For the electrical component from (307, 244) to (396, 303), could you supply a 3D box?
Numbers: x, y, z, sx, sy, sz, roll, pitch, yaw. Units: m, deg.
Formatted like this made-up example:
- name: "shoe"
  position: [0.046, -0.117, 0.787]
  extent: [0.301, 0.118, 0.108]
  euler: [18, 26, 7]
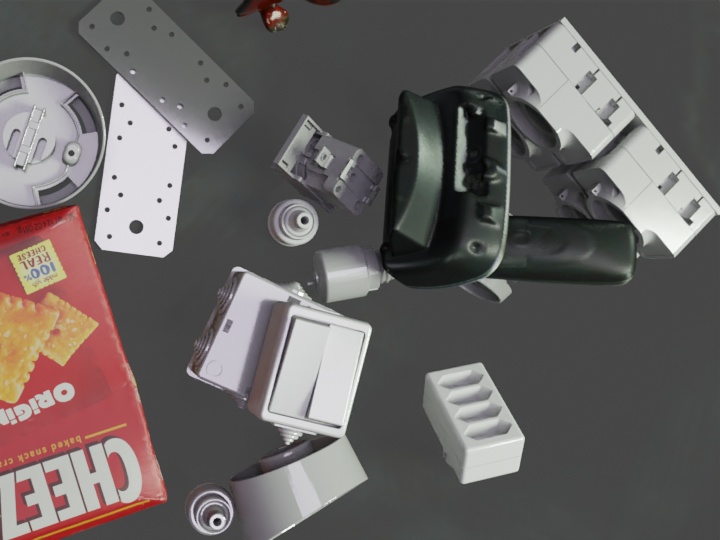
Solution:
- name: "electrical component"
  position: [0.000, 0.000, 0.810]
  extent: [0.078, 0.040, 0.040]
  euler: [-10, 93, -15]

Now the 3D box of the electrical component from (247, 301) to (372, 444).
- name: "electrical component"
  position: [-0.036, 0.074, 0.738]
  extent: [0.062, 0.061, 0.096]
  euler: [16, 86, -15]

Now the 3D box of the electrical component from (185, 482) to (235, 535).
- name: "electrical component"
  position: [-0.106, 0.173, 0.771]
  extent: [0.035, 0.061, 0.035]
  euler: [0, 90, -15]

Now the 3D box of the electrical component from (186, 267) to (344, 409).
- name: "electrical component"
  position: [-0.068, 0.054, 0.788]
  extent: [0.100, 0.048, 0.099]
  euler: [26, 84, -14]

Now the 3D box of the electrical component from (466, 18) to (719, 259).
- name: "electrical component"
  position: [0.171, -0.091, 0.822]
  extent: [0.060, 0.105, 0.186]
  euler: [-44, 100, -11]

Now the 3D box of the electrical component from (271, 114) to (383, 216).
- name: "electrical component"
  position: [-0.022, -0.072, 0.785]
  extent: [0.042, 0.064, 0.081]
  euler: [-58, 145, -7]

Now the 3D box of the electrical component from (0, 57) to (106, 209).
- name: "electrical component"
  position: [-0.226, -0.091, 0.737]
  extent: [0.099, 0.064, 0.099]
  euler: [0, 90, -15]

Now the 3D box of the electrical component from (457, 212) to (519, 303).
- name: "electrical component"
  position: [0.099, -0.012, 0.828]
  extent: [0.078, 0.058, 0.057]
  euler: [33, 79, -13]

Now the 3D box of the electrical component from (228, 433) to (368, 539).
- name: "electrical component"
  position: [-0.044, 0.158, 0.772]
  extent: [0.099, 0.099, 0.064]
  euler: [-21, 89, -14]

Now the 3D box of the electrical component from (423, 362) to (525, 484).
- name: "electrical component"
  position: [0.083, 0.128, 0.820]
  extent: [0.047, 0.083, 0.075]
  euler: [-10, 131, -15]

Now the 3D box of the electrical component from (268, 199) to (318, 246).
- name: "electrical component"
  position: [-0.047, -0.035, 0.786]
  extent: [0.035, 0.061, 0.035]
  euler: [0, 90, -15]
